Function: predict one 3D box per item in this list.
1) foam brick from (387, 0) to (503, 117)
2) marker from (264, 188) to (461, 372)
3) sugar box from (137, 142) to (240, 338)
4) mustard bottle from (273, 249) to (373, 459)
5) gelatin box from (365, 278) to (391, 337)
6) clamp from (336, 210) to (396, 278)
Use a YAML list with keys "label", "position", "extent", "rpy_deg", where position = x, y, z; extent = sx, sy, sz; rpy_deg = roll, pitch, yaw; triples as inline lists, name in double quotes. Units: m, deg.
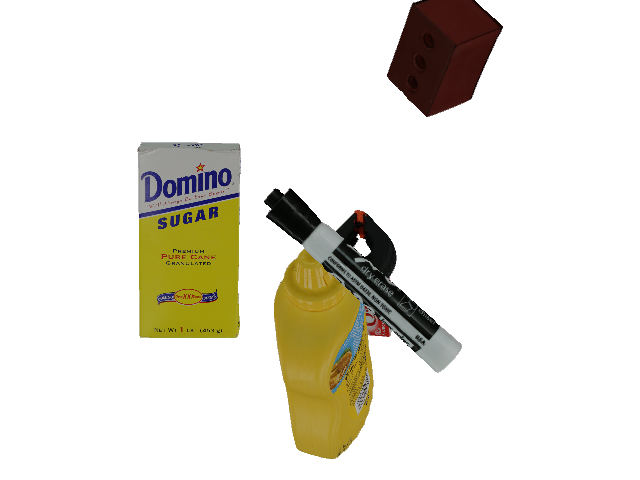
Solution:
- label: "foam brick"
  position: [0.094, -0.144, 0.817]
  extent: [0.051, 0.053, 0.078]
  rpy_deg: [-27, -27, -30]
- label: "marker"
  position: [0.019, 0.018, 0.527]
  extent: [0.121, 0.020, 0.020]
  rpy_deg: [42, 0, 0]
- label: "sugar box"
  position: [-0.119, 0.000, 0.975]
  extent: [0.093, 0.176, 0.048]
  rpy_deg: [0, 14, -4]
- label: "mustard bottle"
  position: [0.003, 0.070, 0.752]
  extent: [0.058, 0.096, 0.191]
  rpy_deg: [13, -36, 15]
- label: "gelatin box"
  position: [0.050, 0.073, 1.313]
  extent: [0.073, 0.089, 0.030]
  rpy_deg: [3, 29, 18]
- label: "clamp"
  position: [0.047, 0.040, 1.099]
  extent: [0.120, 0.171, 0.039]
  rpy_deg: [10, -38, 9]
